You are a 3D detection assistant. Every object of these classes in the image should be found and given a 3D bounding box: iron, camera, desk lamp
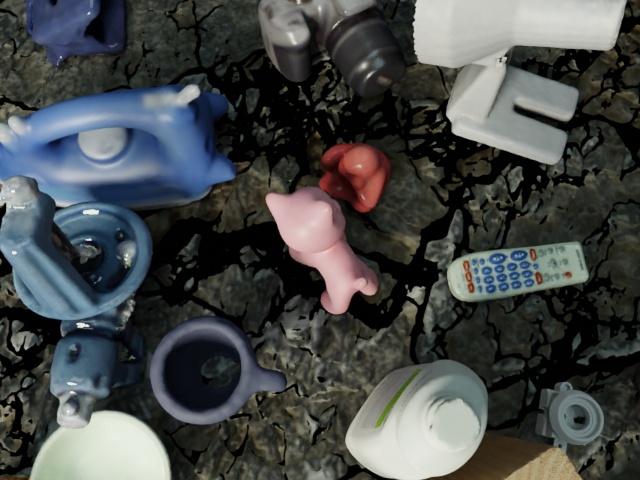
[{"bbox_3d":[-0.219,-0.100,0.564,0.258,0.141,0.118,-9,75,-3],"label":"iron"},{"bbox_3d":[0.022,-0.224,0.621,0.143,0.101,0.136,-28,77,-8],"label":"camera"},{"bbox_3d":[0.183,-0.188,0.554,0.203,0.213,0.118,19,75,5],"label":"desk lamp"}]

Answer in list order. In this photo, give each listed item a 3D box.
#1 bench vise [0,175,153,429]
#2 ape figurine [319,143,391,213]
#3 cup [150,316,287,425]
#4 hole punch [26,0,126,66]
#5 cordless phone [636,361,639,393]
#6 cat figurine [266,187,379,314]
[{"bbox_3d":[-0.198,0.045,0.485,0.121,0.220,0.207,-19,76,-5],"label":"bench vise"},{"bbox_3d":[0.039,-0.071,0.584,0.076,0.092,0.078,-18,76,-5],"label":"ape figurine"},{"bbox_3d":[-0.086,0.123,0.529,0.117,0.095,0.092,8,75,2],"label":"cup"},{"bbox_3d":[-0.277,-0.266,0.635,0.101,0.091,0.108,-8,75,-2],"label":"hole punch"},{"bbox_3d":[0.376,0.138,0.482,0.147,0.185,0.094,2,75,0],"label":"cordless phone"},{"bbox_3d":[0.005,0.002,0.551,0.067,0.118,0.127,-35,78,-9],"label":"cat figurine"}]
